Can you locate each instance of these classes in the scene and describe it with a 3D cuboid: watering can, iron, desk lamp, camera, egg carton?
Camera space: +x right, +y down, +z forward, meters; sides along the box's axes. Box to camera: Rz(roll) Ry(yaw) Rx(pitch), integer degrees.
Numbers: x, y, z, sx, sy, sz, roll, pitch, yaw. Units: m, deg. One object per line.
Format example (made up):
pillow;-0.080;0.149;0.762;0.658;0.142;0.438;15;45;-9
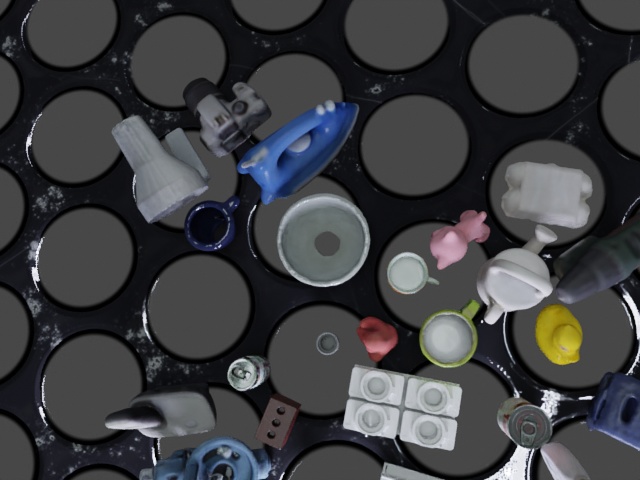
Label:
watering can;0.320;0.056;0.931;0.100;0.194;0.173;10;83;9
iron;-0.035;-0.187;1.035;0.258;0.141;0.118;-40;79;0
desk lamp;-0.278;-0.124;1.019;0.118;0.213;0.203;-33;79;2
camera;-0.188;-0.254;1.084;0.143;0.101;0.136;-40;79;0
egg carton;0.396;-0.080;1.004;0.150;0.069;0.107;9;83;8

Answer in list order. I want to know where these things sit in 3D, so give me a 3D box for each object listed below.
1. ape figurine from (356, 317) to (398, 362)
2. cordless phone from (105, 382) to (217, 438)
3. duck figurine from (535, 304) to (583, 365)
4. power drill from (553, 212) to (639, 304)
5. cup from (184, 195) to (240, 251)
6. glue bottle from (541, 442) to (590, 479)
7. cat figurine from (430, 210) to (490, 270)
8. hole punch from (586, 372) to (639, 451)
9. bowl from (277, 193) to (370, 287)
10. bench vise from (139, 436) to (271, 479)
ape figurine;0.097;0.173;0.993;0.076;0.092;0.078;3;82;8
cordless phone;-0.266;0.299;0.971;0.147;0.185;0.094;-11;80;5
duck figurine;0.408;0.158;0.960;0.077;0.086;0.104;-10;81;6
power drill;0.449;0.032;0.911;0.229;0.208;0.075;-37;79;1
cup;-0.183;-0.030;1.054;0.091;0.095;0.118;42;89;11
glue bottle;0.392;0.367;0.888;0.037;0.173;0.078;-25;79;3
cat figurine;0.238;-0.005;0.988;0.128;0.118;0.067;-39;79;0
hole punch;0.501;0.279;0.929;0.101;0.091;0.109;23;85;10
bowl;0.010;0.004;1.036;0.167;0.075;0.167;-1;82;7
bench vise;-0.198;0.400;0.930;0.207;0.220;0.121;-23;80;3
